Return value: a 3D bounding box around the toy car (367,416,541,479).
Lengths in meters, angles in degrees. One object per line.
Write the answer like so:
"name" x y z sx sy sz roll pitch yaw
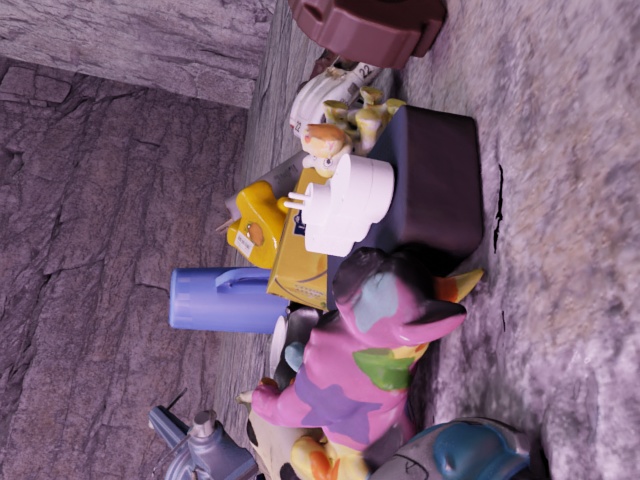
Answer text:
"toy car" 0.069 0.189 0.332 0.109 0.103 0.161 141 138 -72

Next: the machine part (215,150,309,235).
"machine part" -0.075 -0.080 0.916 0.079 0.243 0.079 57 -179 -1

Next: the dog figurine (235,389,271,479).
"dog figurine" -0.051 0.314 0.799 0.172 0.121 0.190 121 141 -64

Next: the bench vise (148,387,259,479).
"bench vise" -0.192 0.312 0.799 0.241 0.129 0.223 24 142 39

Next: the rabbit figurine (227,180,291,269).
"rabbit figurine" -0.033 -0.026 0.836 0.163 0.173 0.121 33 125 26

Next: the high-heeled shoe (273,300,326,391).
"high-heeled shoe" -0.005 0.174 0.760 0.145 0.086 0.248 -11 -86 -69

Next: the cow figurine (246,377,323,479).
"cow figurine" -0.025 0.267 0.622 0.195 0.085 0.127 46 120 43

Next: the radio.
"radio" 0.070 -0.012 0.529 0.229 0.073 0.131 121 154 -60

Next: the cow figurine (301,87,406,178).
"cow figurine" 0.031 -0.108 0.609 0.167 0.068 0.098 -35 -33 -45

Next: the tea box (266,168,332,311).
"tea box" -0.001 -0.002 0.710 0.068 0.098 0.169 124 160 -61

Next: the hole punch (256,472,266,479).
"hole punch" -0.039 0.369 0.694 0.142 0.092 0.115 -167 83 -73

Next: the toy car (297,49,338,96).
"toy car" 0.027 -0.287 0.812 0.089 0.053 0.202 18 83 61

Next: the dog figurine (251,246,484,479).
"dog figurine" 0.055 0.109 0.442 0.219 0.191 0.108 -40 -2 35

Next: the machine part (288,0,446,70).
"machine part" 0.052 -0.265 0.574 0.056 0.179 0.179 125 151 -57

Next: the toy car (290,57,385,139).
"toy car" 0.036 -0.207 0.676 0.201 0.056 0.074 -49 39 3
